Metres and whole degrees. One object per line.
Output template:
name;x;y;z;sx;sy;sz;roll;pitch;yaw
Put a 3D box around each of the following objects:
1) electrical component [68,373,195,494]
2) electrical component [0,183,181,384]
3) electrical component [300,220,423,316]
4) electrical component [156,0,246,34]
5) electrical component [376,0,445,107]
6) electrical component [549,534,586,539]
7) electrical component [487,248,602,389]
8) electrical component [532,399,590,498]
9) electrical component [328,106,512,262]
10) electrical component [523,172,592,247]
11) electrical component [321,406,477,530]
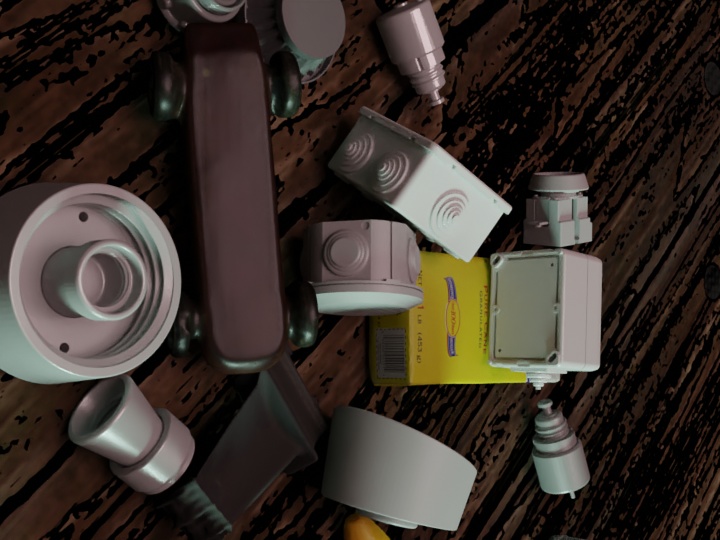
electrical component;-0.123;0.089;0.582;0.055;0.045;0.045;49;57;-32
electrical component;-0.143;0.006;0.555;0.108;0.060;0.108;3;86;-44
electrical component;0.000;0.000;0.683;0.080;0.080;0.051;10;76;-44
electrical component;-0.084;-0.164;0.620;0.048;0.062;0.048;3;86;-44
electrical component;0.041;-0.153;0.756;0.040;0.040;0.078;-38;114;-39
electrical component;0.176;0.231;0.854;0.035;0.061;0.035;4;85;-44
electrical component;0.132;0.036;0.758;0.061;0.062;0.096;10;80;-46
electrical component;0.156;0.140;0.854;0.040;0.040;0.078;-27;106;-42
electrical component;0.037;-0.055;0.709;0.100;0.100;0.048;33;92;-41
electrical component;0.159;-0.050;0.863;0.066;0.048;0.055;-10;103;-44
electrical component;0.024;0.128;0.688;0.099;0.099;0.064;22;79;-42
